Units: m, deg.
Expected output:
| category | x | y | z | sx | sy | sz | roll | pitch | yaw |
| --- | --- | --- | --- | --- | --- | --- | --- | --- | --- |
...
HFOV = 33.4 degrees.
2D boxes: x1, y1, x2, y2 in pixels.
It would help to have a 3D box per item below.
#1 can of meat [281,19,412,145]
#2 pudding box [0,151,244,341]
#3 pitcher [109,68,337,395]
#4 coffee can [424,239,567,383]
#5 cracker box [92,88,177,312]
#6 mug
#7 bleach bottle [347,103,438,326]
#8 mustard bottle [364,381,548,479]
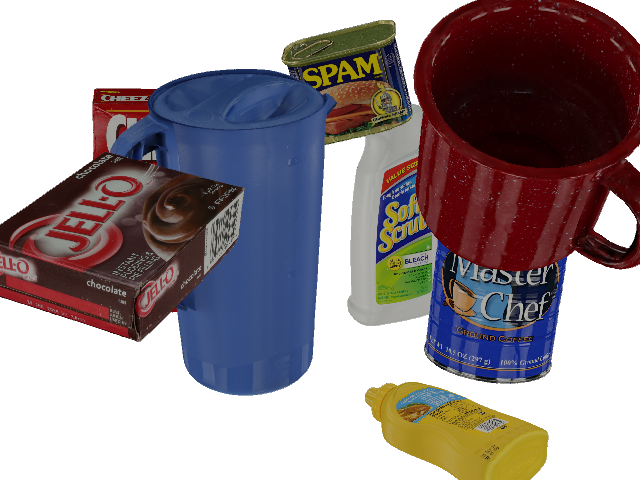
| category | x | y | z | sx | sy | sz | roll | pitch | yaw |
| --- | --- | --- | --- | --- | --- | --- | --- | --- | --- |
| can of meat | 0.026 | -0.138 | 0.944 | 0.102 | 0.084 | 0.057 | -11 | 29 | 10 |
| pudding box | -0.104 | -0.001 | 0.552 | 0.090 | 0.039 | 0.113 | 16 | 31 | 17 |
| pitcher | -0.069 | -0.001 | 0.831 | 0.149 | 0.243 | 0.145 | 5 | 27 | 9 |
| coffee can | 0.139 | 0.027 | 0.836 | 0.103 | 0.140 | 0.103 | 4 | 17 | -1 |
| cracker box | -0.138 | -0.036 | 1.043 | 0.164 | 0.214 | 0.072 | -1 | 21 | -10 |
| mug | 0.091 | -0.033 | 0.436 | 0.093 | 0.117 | 0.081 | -39 | -25 | -21 |
| bleach bottle | 0.073 | -0.041 | 1.118 | 0.102 | 0.251 | 0.068 | -10 | 21 | -15 |
| mustard bottle | 0.117 | 0.181 | 1.034 | 0.096 | 0.058 | 0.192 | -17 | 25 | -40 |
